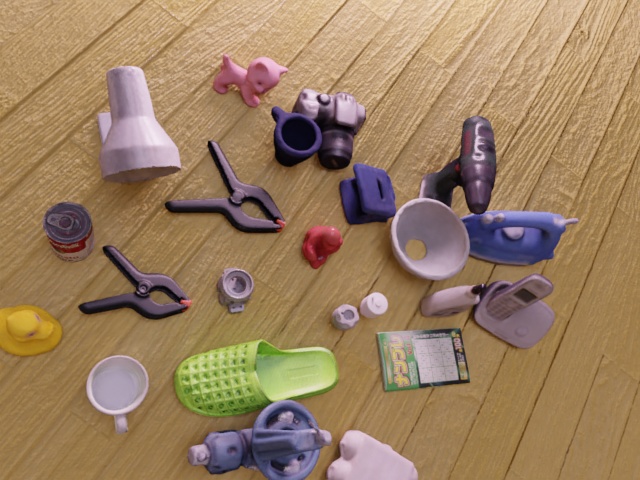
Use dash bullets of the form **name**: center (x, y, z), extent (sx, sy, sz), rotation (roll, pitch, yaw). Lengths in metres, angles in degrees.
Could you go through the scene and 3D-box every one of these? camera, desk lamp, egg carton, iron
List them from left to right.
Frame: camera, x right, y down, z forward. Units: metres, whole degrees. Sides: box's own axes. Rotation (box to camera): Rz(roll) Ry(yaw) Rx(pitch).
- **desk lamp**: center (-0.306, -0.167, 0.932), extent (0.118, 0.213, 0.203), rotation (-11, 75, -22)
- **camera**: center (0.019, -0.218, 1.127), extent (0.143, 0.100, 0.137), rotation (9, 68, -16)
- **egg carton**: center (0.088, 0.390, 0.948), extent (0.150, 0.069, 0.107), rotation (31, 64, -6)
- **iron**: center (0.383, -0.024, 1.161), extent (0.259, 0.141, 0.118), rotation (3, 70, -18)

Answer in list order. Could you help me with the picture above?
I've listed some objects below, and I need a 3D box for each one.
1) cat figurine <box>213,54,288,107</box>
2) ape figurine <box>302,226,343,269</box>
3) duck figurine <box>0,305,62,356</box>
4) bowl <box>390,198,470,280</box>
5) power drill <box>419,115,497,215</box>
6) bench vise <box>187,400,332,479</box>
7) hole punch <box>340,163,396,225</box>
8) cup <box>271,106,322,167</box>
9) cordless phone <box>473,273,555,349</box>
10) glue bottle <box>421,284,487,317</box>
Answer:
- **cat figurine**: center (-0.132, -0.320, 1.101), extent (0.128, 0.117, 0.067), rotation (20, 66, -11)
- **ape figurine**: center (0.010, 0.004, 1.048), extent (0.078, 0.092, 0.076), rotation (-6, 73, -21)
- **duck figurine**: center (-0.441, 0.128, 0.849), extent (0.105, 0.086, 0.077), rotation (16, 67, -13)
- **bowl**: center (0.203, 0.007, 1.124), extent (0.168, 0.074, 0.167), rotation (6, 69, -17)
- **power drill**: center (0.274, -0.119, 1.120), extent (0.076, 0.208, 0.230), rotation (18, 66, -12)
- **bench vise**: center (-0.076, 0.312, 0.836), extent (0.208, 0.219, 0.121), rotation (-21, 79, -24)
- **hole punch**: center (0.101, -0.092, 1.116), extent (0.101, 0.091, 0.108), rotation (-5, 73, -21)
- **cup**: center (-0.061, -0.190, 1.092), extent (0.092, 0.094, 0.118), rotation (-39, 86, -26)
- **cordless phone**: center (0.395, 0.130, 1.085), extent (0.148, 0.184, 0.094), rotation (29, 64, -7)
- **glue bottle**: center (0.255, 0.107, 1.051), extent (0.078, 0.173, 0.037), rotation (3, 70, -18)
